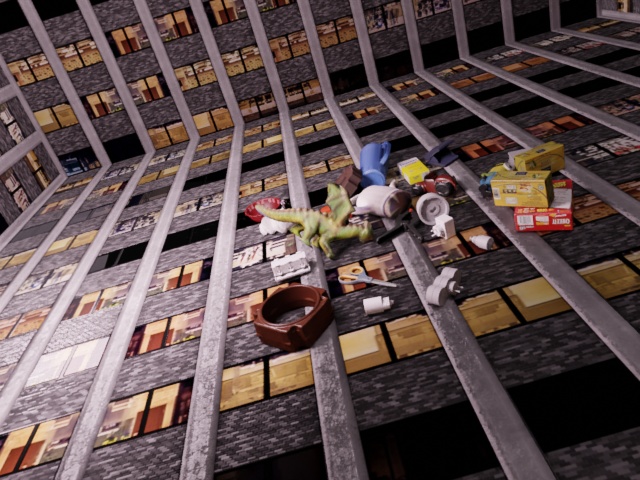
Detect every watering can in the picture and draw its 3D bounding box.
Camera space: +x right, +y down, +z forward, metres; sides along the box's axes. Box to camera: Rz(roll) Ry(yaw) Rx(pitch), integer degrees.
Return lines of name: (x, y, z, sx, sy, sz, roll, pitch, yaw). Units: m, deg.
watering can: (0.256, -0.165, 1.968, 0.352, 0.102, 0.225, -28, 29, -37)

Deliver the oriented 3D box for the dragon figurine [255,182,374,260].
dragon figurine: (0.005, -0.089, 1.775, 0.241, 0.409, 0.123, -56, 9, 8)

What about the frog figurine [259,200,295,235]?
frog figurine: (-0.163, -0.068, 2.053, 0.158, 0.121, 0.140, -51, 35, 12)
